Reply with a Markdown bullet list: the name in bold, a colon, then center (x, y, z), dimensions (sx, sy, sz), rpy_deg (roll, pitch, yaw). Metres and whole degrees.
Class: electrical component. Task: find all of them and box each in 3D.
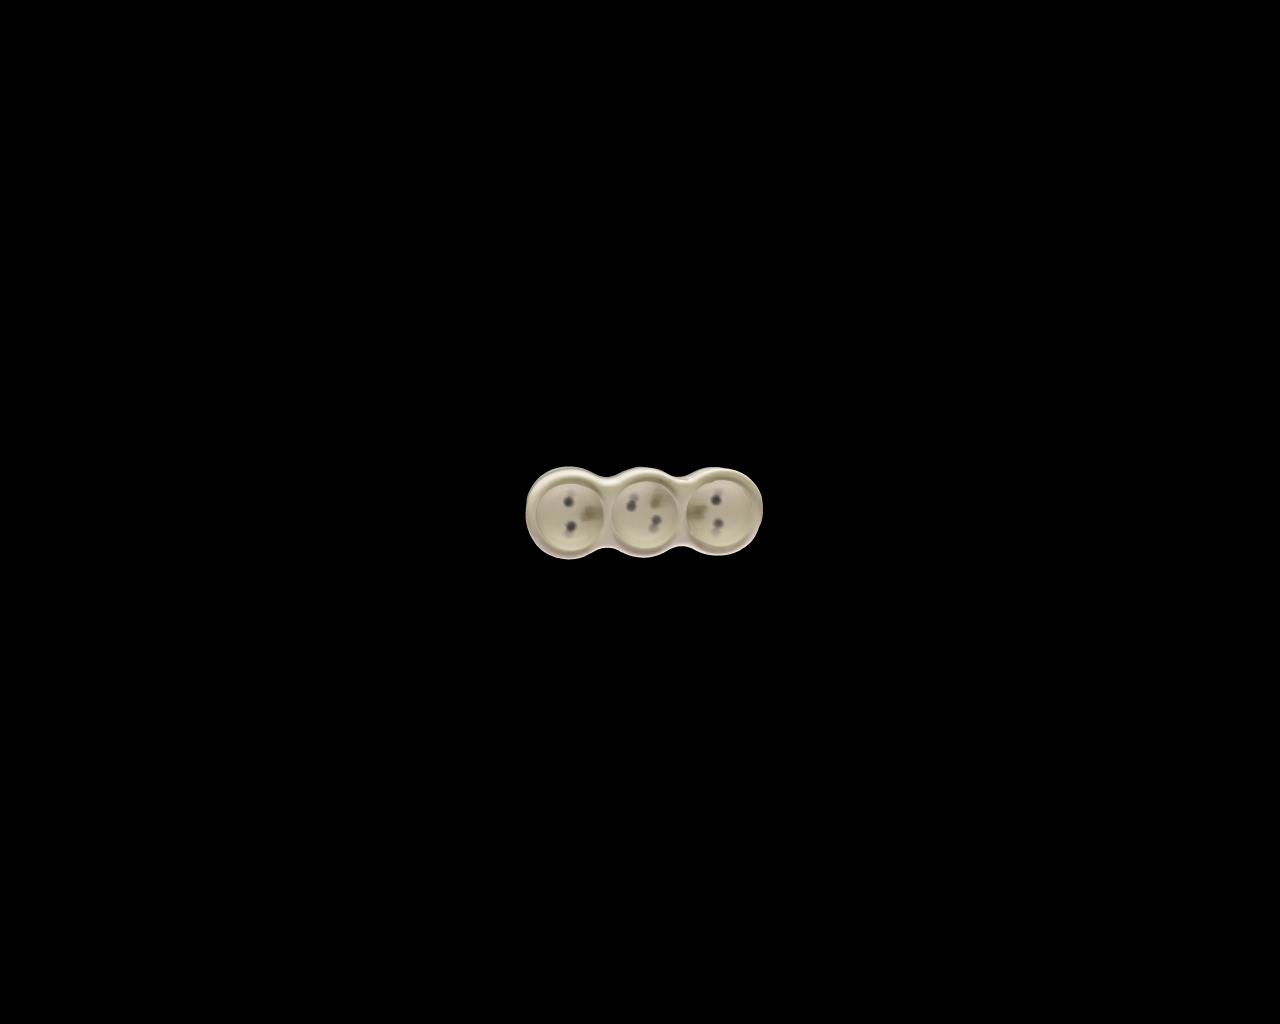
- **electrical component**: center (0.001, -0.003, 0.650), dimensions (0.138, 0.052, 0.074), rpy_deg (-1, 8, -5)
